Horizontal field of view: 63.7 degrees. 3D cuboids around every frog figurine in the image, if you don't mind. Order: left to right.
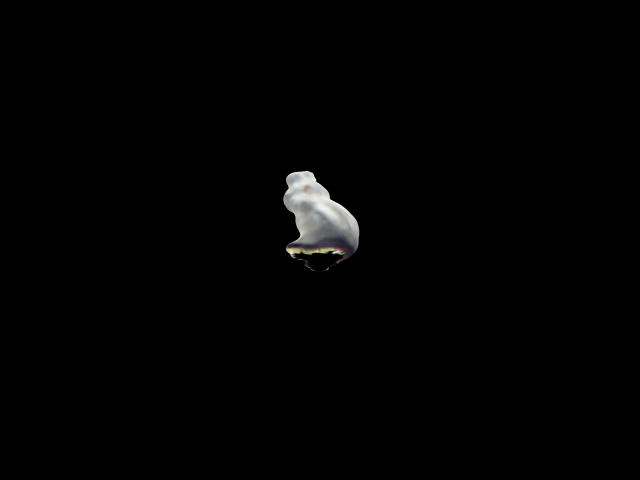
[{"bbox_3d":[0.003,-0.043,0.850,0.136,0.162,0.121,20,-30,-41],"label":"frog figurine"}]
